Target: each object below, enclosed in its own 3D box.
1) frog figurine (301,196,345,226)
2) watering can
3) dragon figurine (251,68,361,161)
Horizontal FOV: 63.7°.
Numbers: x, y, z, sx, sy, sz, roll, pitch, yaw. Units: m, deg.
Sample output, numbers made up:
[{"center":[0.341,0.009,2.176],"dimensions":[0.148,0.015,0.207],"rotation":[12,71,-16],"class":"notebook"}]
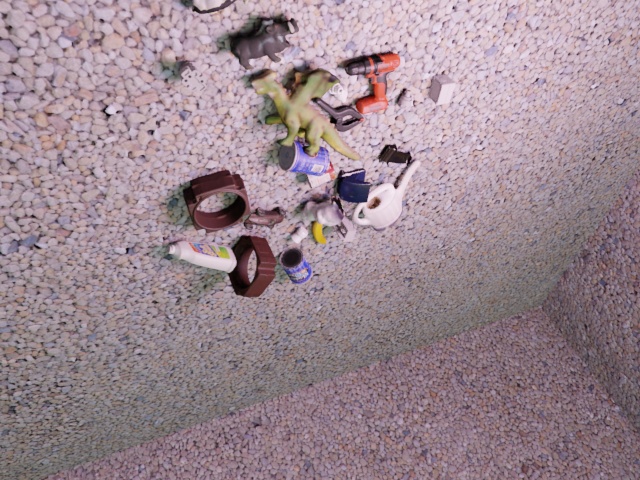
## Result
[{"center":[0.006,-0.097,1.924],"dimensions":[0.158,0.121,0.140],"rotation":[-24,17,16],"class":"frog figurine"},{"center":[0.281,-0.161,2.065],"dimensions":[0.348,0.106,0.220],"rotation":[-37,-36,0],"class":"watering can"},{"center":[-0.019,-0.389,1.539],"dimensions":[0.409,0.238,0.125],"rotation":[13,36,-20],"class":"dragon figurine"}]
